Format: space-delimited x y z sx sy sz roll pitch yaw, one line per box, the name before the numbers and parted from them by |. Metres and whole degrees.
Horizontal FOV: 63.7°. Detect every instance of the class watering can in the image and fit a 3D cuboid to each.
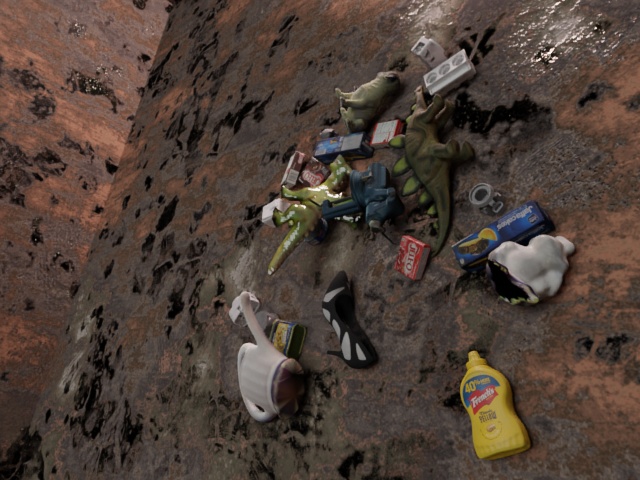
watering can | -0.144 0.323 1.357 0.224 0.345 0.104 6 10 43

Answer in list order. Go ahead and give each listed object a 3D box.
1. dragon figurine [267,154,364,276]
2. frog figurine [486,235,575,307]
dragon figurine | 0.004 -0.073 1.458 0.242 0.419 0.120 -2 -34 22
frog figurine | 0.413 0.049 1.012 0.161 0.120 0.139 -36 50 -23
